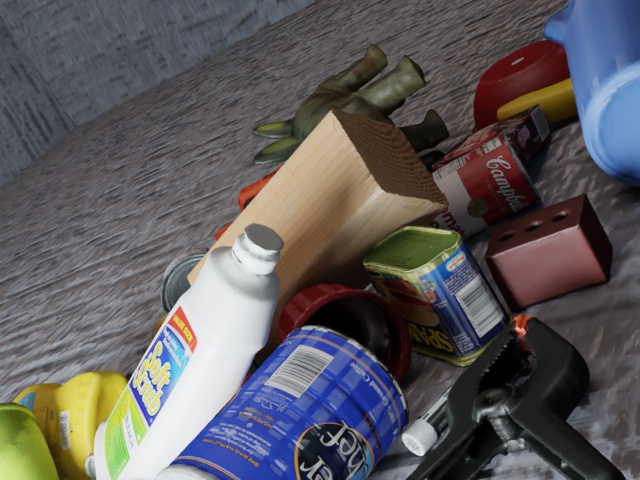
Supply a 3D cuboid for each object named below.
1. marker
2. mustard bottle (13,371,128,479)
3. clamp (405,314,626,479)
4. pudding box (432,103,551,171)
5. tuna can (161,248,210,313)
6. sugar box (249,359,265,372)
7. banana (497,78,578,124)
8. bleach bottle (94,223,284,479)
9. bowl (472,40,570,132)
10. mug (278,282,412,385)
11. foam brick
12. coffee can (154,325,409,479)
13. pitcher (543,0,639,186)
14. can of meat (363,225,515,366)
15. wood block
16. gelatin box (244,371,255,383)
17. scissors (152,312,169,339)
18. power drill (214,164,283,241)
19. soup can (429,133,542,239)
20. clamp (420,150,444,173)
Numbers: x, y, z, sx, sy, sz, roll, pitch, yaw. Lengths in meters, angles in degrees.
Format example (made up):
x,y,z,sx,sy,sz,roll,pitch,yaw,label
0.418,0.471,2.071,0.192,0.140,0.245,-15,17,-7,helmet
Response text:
x,y,z,sx,sy,sz,roll,pitch,yaw,label
0.100,0.098,0.717,0.121,0.020,0.020,-41,20,-26,marker
-0.242,0.177,0.970,0.192,0.096,0.058,-17,-15,43,mustard bottle
0.103,0.114,0.639,0.165,0.036,0.209,-25,18,23,clamp
0.169,-0.089,1.041,0.090,0.039,0.113,-22,7,30,pudding box
-0.122,0.052,1.107,0.086,0.086,0.034,-32,16,0,tuna can
-0.076,0.087,1.004,0.094,0.048,0.176,-17,27,40,sugar box
0.275,-0.166,1.083,0.198,0.037,0.070,-36,39,-1,banana
-0.089,0.089,0.755,0.251,0.068,0.102,-62,29,30,bleach bottle
0.228,-0.173,1.172,0.162,0.055,0.162,-29,17,10,bowl
0.009,0.088,0.809,0.081,0.093,0.117,-150,80,-76,mug
0.168,0.010,0.785,0.078,0.051,0.053,-22,20,29,foam brick
-0.022,0.137,0.680,0.103,0.103,0.140,-11,27,48,coffee can
0.285,-0.143,0.902,0.149,0.145,0.242,-37,17,27,pitcher
0.086,0.039,0.793,0.057,0.084,0.102,-38,18,-18,can of meat
-0.006,0.001,0.880,0.090,0.091,0.206,8,-46,-47,wood block
-0.059,0.138,0.860,0.089,0.030,0.073,-25,20,22,gelatin box
-0.102,0.081,0.962,0.096,0.016,0.202,-40,19,-14,scissors
-0.037,-0.047,1.281,0.185,0.057,0.187,-27,15,25,power drill
0.136,-0.042,0.952,0.102,0.068,0.068,-29,18,12,soup can
0.058,-0.051,1.161,0.171,0.039,0.120,-42,15,-22,clamp
